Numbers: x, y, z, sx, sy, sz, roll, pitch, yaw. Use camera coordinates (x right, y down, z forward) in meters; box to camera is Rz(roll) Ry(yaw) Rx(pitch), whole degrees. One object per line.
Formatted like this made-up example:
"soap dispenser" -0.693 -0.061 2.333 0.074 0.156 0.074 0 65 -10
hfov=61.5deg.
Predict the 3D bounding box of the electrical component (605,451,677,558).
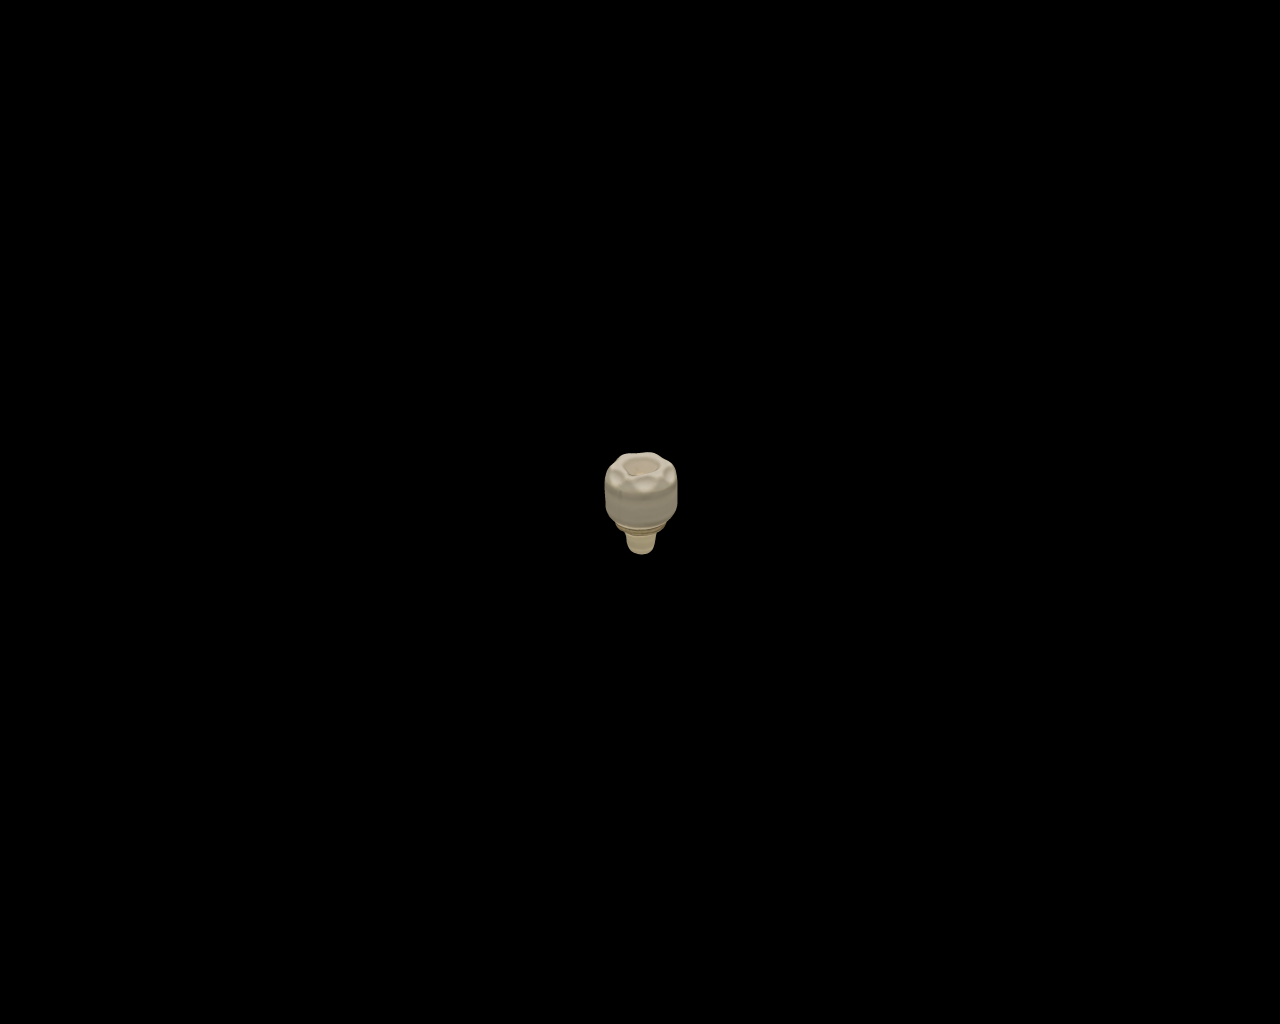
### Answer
"electrical component" 0.001 -0.003 0.650 0.043 0.062 0.043 0 30 0
